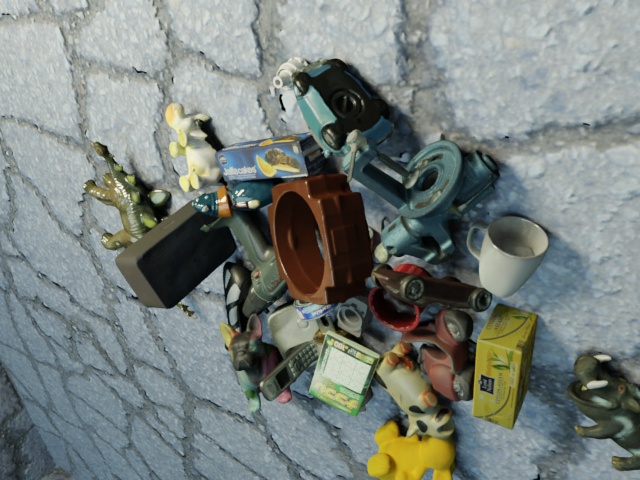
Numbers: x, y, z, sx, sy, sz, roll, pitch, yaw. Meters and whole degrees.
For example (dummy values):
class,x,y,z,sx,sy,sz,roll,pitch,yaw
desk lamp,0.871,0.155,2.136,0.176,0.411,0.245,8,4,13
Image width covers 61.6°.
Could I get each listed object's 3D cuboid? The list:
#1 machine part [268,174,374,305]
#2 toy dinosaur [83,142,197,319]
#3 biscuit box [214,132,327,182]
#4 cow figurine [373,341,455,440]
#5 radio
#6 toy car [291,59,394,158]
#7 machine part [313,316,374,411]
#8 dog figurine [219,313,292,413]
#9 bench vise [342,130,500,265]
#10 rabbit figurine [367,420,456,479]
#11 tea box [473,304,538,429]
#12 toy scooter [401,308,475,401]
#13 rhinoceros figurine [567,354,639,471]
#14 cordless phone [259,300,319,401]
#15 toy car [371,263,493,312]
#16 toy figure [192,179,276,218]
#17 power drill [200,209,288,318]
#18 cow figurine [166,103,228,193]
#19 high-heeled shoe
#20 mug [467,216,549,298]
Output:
class,x,y,z,sx,sy,sz,roll,pitch,yaw
machine part,-0.002,-0.003,0.880,0.202,0.087,0.200,-1,100,60
toy dinosaur,-0.404,-0.012,1.235,0.199,0.105,0.470,7,128,30
biscuit box,-0.089,-0.141,0.927,0.203,0.063,0.059,0,117,38
cow figurine,0.176,0.295,1.011,0.195,0.085,0.127,47,138,6
radio,-0.278,0.027,1.074,0.073,0.229,0.131,0,123,39
toy car,0.021,-0.180,0.790,0.162,0.109,0.103,50,155,10
machine part,0.048,0.254,1.087,0.079,0.079,0.243,-3,116,39
dog figurine,-0.133,0.242,1.145,0.109,0.192,0.219,-14,114,10
bench vise,0.117,-0.066,0.749,0.240,0.129,0.223,29,135,-28
rabbit figurine,0.203,0.438,1.072,0.162,0.122,0.173,47,122,-4
tea box,0.290,0.200,0.847,0.068,0.098,0.169,13,124,30
toy scooter,0.201,0.192,0.928,0.135,0.075,0.183,4,118,36
rhinoceros figurine,0.435,0.253,0.789,0.190,0.073,0.112,49,137,-2
cordless phone,-0.072,0.217,1.077,0.089,0.184,0.146,-1,119,43
toy car,0.165,0.075,0.801,0.089,0.202,0.053,25,102,57
toy figure,-0.151,-0.074,0.970,0.154,0.064,0.057,-16,108,-1
power drill,-0.138,0.030,1.054,0.232,0.086,0.207,-41,84,35
cow figurine,-0.224,-0.175,0.999,0.068,0.098,0.167,-16,90,49
high-heeled shoe,-0.202,0.156,1.211,0.145,0.086,0.248,46,130,4
mug,0.257,0.026,0.767,0.110,0.081,0.107,28,141,27
